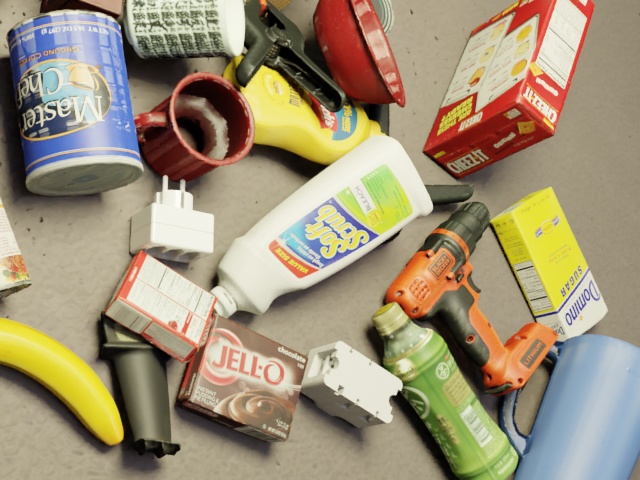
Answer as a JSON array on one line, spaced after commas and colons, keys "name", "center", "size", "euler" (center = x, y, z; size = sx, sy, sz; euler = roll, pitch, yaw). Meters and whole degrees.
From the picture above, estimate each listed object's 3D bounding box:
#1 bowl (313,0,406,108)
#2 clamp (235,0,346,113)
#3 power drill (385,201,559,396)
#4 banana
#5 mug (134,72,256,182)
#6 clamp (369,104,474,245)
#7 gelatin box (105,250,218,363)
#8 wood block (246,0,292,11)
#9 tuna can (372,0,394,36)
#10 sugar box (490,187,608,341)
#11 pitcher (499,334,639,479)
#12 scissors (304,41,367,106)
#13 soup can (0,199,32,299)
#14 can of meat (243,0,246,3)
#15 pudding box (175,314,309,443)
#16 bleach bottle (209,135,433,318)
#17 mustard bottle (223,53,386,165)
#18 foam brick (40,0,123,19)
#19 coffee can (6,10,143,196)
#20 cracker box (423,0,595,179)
[{"name": "bowl", "center": [0.035, -0.206, 1.125], "size": [0.162, 0.055, 0.162], "euler": [-21, 90, -77]}, {"name": "clamp", "center": [-0.053, -0.194, 1.082], "size": [0.120, 0.039, 0.171], "euler": [11, 35, -41]}, {"name": "power drill", "center": [0.182, 0.068, 1.210], "size": [0.187, 0.057, 0.184], "euler": [47, 59, -4]}, {"name": "banana", "center": [-0.246, 0.112, 0.908], "size": [0.197, 0.037, 0.069], "euler": [27, 81, -25]}, {"name": "mug", "center": [-0.132, -0.105, 1.027], "size": [0.117, 0.082, 0.093], "euler": [-2, 77, -37]}, {"name": "clamp", "center": [0.079, -0.052, 1.191], "size": [0.164, 0.036, 0.209], "euler": [41, 57, -9]}, {"name": "gelatin box", "center": [-0.144, 0.061, 0.977], "size": [0.089, 0.030, 0.073], "euler": [34, 34, -14]}, {"name": "wood block", "center": [-0.020, -0.351, 1.182], "size": [0.090, 0.090, 0.205], "euler": [44, 54, -17]}, {"name": "tuna can", "center": [0.043, -0.266, 1.237], "size": [0.086, 0.034, 0.086], "euler": [12, 69, -33]}, {"name": "sugar box", "center": [0.284, 0.033, 1.313], "size": [0.093, 0.048, 0.176], "euler": [-29, 93, -39]}, {"name": "pitcher", "center": [0.287, 0.233, 1.213], "size": [0.145, 0.149, 0.242], "euler": [52, 55, -31]}, {"name": "scissors", "center": [-0.016, -0.191, 1.178], "size": [0.201, 0.016, 0.096], "euler": [-8, 102, -22]}, {"name": "soup can", "center": [-0.289, 0.001, 0.887], "size": [0.068, 0.069, 0.102], "euler": [-19, 87, -39]}, {"name": "can of meat", "center": [-0.134, -0.258, 1.090], "size": [0.102, 0.058, 0.083], "euler": [51, 51, -13]}, {"name": "pudding box", "center": [-0.073, 0.134, 1.022], "size": [0.113, 0.039, 0.090], "euler": [29, 62, -27]}, {"name": "bleach bottle", "center": [-0.007, 0.001, 1.072], "size": [0.250, 0.068, 0.102], "euler": [-38, 114, -19]}, {"name": "mustard bottle", "center": [-0.010, -0.128, 1.126], "size": [0.191, 0.058, 0.096], "euler": [16, 47, -26]}, {"name": "foam brick", "center": [-0.223, -0.227, 1.001], "size": [0.051, 0.078, 0.053], "euler": [16, 67, -34]}, {"name": "coffee can", "center": [-0.219, -0.120, 0.954], "size": [0.102, 0.103, 0.140], "euler": [-3, 77, -37]}, {"name": "cracker box", "center": [0.227, -0.192, 1.266], "size": [0.072, 0.164, 0.213], "euler": [36, 57, -20]}]
